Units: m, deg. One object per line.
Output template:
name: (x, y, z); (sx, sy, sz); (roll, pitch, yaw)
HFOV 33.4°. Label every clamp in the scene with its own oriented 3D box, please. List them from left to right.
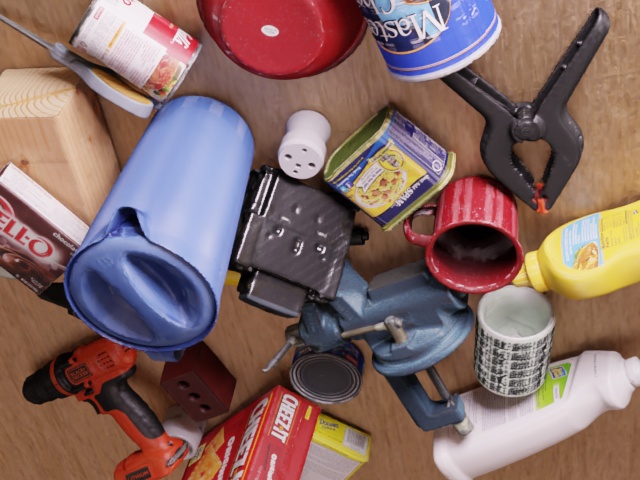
clamp: (-0.267, 0.066, 1.173); (0.120, 0.039, 0.171); (16, 169, -1)
clamp: (0.178, -0.112, 0.976); (0.165, 0.036, 0.210); (-1, 131, 13)

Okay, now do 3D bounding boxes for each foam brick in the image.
foam brick: (-0.145, 0.169, 1.275); (0.053, 0.051, 0.078); (-21, 123, 26)

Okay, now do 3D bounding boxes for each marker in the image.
marker: (-0.007, 0.001, 1.124); (0.121, 0.020, 0.020); (-6, 129, 17)

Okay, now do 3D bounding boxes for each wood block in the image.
wood block: (-0.260, -0.062, 1.076); (0.091, 0.090, 0.206); (0, 130, 13)

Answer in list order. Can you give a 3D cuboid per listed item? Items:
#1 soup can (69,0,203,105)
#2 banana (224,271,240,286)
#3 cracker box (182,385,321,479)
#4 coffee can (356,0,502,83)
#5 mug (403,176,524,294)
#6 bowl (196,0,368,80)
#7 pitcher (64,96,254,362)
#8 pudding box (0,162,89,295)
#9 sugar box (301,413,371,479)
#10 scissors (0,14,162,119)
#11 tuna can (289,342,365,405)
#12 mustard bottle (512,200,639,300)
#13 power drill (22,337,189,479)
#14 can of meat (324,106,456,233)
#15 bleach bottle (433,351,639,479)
soup can: (-0.168, -0.178, 0.971); (0.102, 0.068, 0.069); (32, 129, -15)
banana: (-0.123, 0.039, 1.172); (0.198, 0.037, 0.069); (-8, 145, 20)
cracker box: (-0.100, 0.287, 1.272); (0.072, 0.164, 0.214); (32, 139, -16)
coffee can: (0.076, -0.214, 0.866); (0.103, 0.102, 0.140); (-15, 125, 23)
mug: (0.140, -0.009, 1.042); (0.117, 0.081, 0.093); (6, 131, 7)
bowl: (-0.037, -0.198, 0.935); (0.162, 0.055, 0.162); (6, 131, 7)
pitcher: (-0.134, -0.017, 0.985); (0.145, 0.242, 0.149); (35, 128, -18)
pudding box: (-0.288, -0.010, 1.039); (0.113, 0.039, 0.090); (40, 127, -20)
sugar box: (-0.017, 0.289, 1.357); (0.093, 0.048, 0.176); (28, 134, -12)
scissors: (-0.228, -0.171, 1.014); (0.202, 0.096, 0.016); (35, 105, 19)
tuna can: (0.009, 0.150, 1.239); (0.086, 0.033, 0.086); (6, 131, 7)
mustard bottle: (0.274, 0.011, 1.022); (0.192, 0.096, 0.058); (-19, 125, 25)
power drill: (-0.261, 0.216, 1.302); (0.185, 0.057, 0.187); (-26, 101, 32)
can of meat: (0.065, -0.069, 1.024); (0.084, 0.057, 0.102); (37, 127, -17)
bleach bottle: (0.245, 0.188, 1.176); (0.251, 0.102, 0.068); (-26, 126, 31)
